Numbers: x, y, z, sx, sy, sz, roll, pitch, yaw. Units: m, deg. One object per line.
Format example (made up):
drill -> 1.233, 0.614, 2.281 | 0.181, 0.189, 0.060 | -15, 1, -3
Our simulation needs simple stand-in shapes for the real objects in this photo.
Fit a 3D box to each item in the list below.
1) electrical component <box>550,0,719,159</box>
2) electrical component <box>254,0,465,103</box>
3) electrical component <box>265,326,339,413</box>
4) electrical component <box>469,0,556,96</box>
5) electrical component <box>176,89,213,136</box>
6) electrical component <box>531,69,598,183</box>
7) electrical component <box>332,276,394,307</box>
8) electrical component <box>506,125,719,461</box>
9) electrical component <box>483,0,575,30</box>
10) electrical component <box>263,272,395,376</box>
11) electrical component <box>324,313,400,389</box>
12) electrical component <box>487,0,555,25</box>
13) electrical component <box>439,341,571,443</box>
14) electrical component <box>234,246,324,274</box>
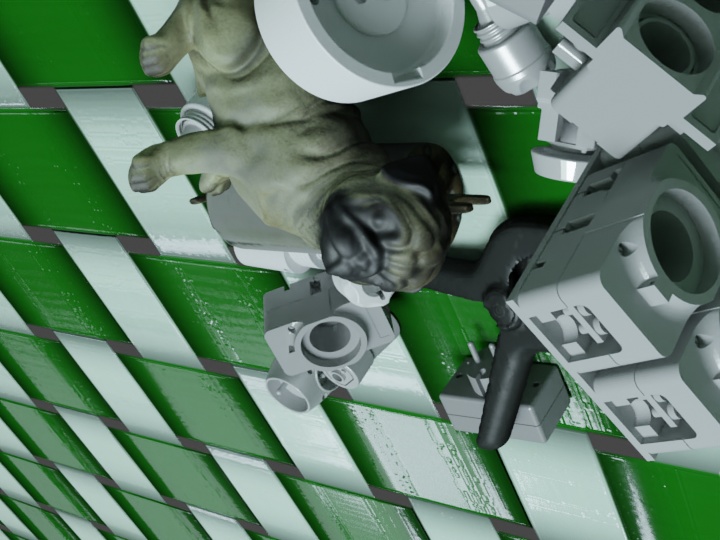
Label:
electrical component -> 0.136, -0.110, 0.470 | 0.079, 0.121, 0.063 | 38, 149, -3
electrical component -> -0.005, -0.141, 0.574 | 0.108, 0.108, 0.060 | 48, 151, -18
electrical component -> -0.047, 0.064, 0.891 | 0.044, 0.077, 0.079 | 8, 137, 36
electrical component -> 0.078, -0.127, 0.581 | 0.035, 0.035, 0.061 | -12, 122, 48
electrical component -> -0.108, -0.100, 0.754 | 0.048, 0.062, 0.048 | 24, 145, 18
electrical component -> 0.118, -0.077, 0.576 | 0.048, 0.066, 0.055 | 14, 108, 29
electrical component -> 0.000, 0.000, 0.765 | 0.043, 0.043, 0.062 | 54, 172, -26
electrical component -> 0.159, -0.019, 0.502 | 0.105, 0.186, 0.060 | 47, 145, -17
electrical component -> 0.094, -0.145, 0.534 | 0.055, 0.045, 0.045 | 3, 135, 39
electrical component -> -0.024, 0.039, 0.819 | 0.089, 0.055, 0.050 | -20, 127, 8
electrical component -> -0.002, 0.062, 0.859 | 0.044, 0.065, 0.044 | 24, 145, 18
electrical component -> 0.095, -0.198, 0.411 | 0.060, 0.105, 0.186 | 29, 146, 9
electrical component -> 0.103, 0.083, 0.808 | 0.083, 0.047, 0.075 | 2, 129, 40
electrical component -> -0.052, -0.020, 0.822 | 0.081, 0.043, 0.043 | 9, 138, 35
